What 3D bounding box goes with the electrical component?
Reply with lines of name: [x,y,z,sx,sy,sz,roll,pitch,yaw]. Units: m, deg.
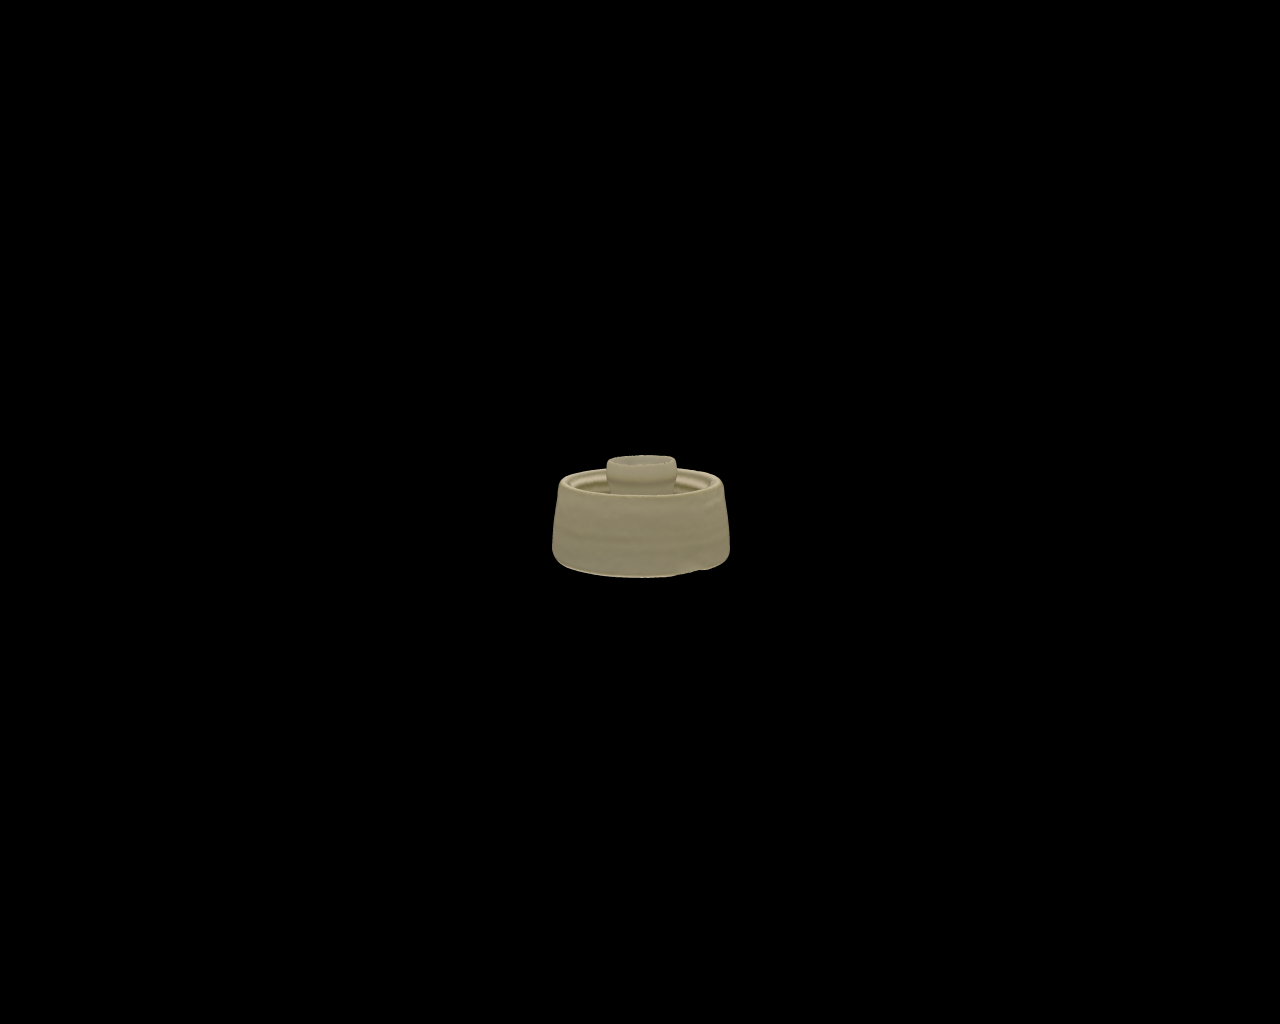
electrical component: [0.001,-0.003,0.650,0.108,0.060,0.108,0,11,0]
